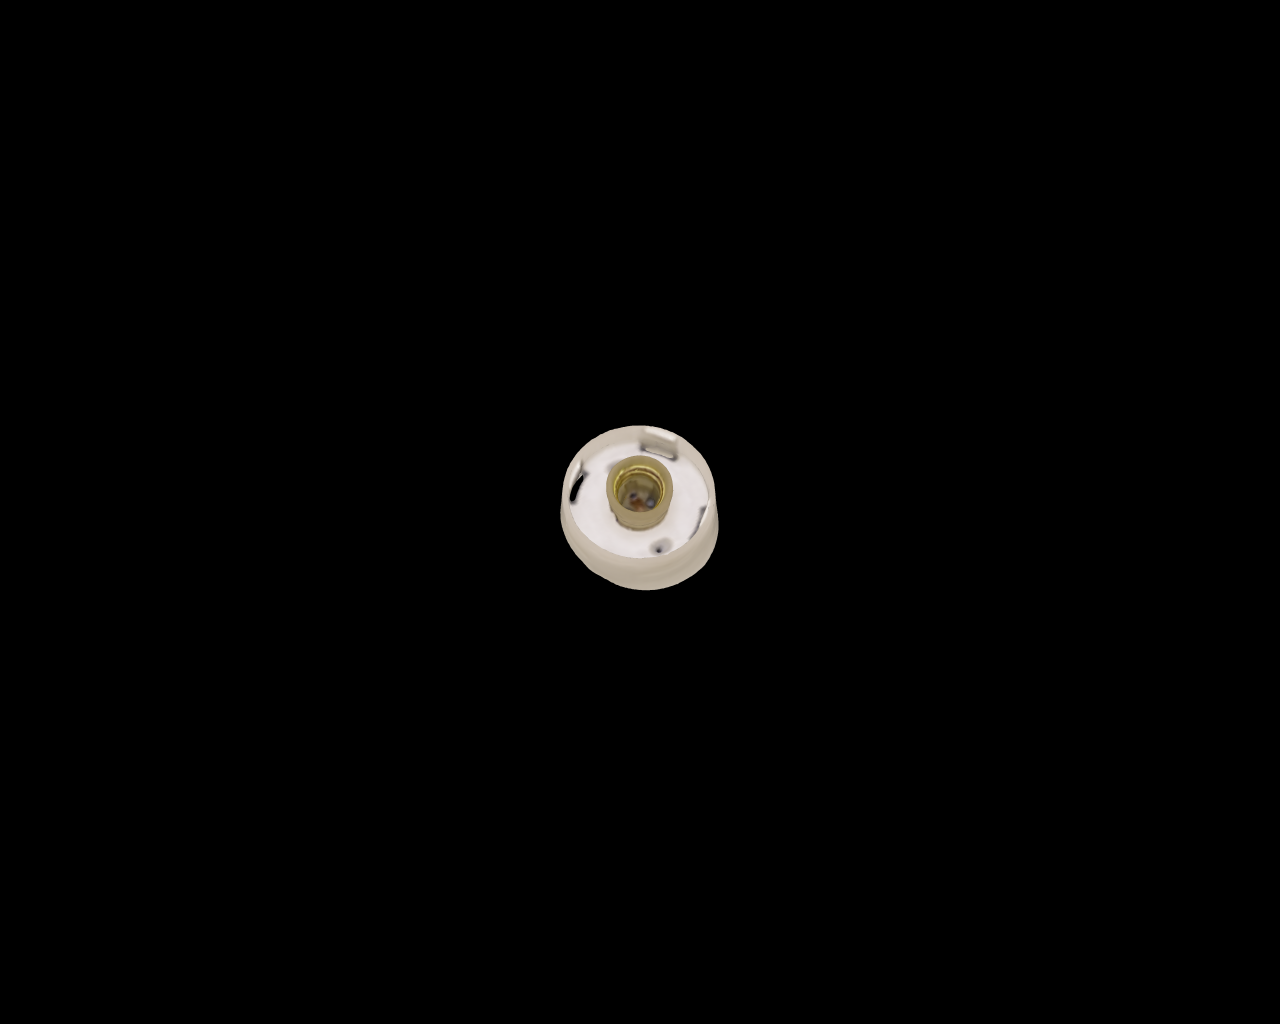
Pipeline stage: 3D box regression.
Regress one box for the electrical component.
[{"bbox_3d":[0.001,-0.003,0.650,0.099,0.099,0.064,0,-27,0],"label":"electrical component"}]
